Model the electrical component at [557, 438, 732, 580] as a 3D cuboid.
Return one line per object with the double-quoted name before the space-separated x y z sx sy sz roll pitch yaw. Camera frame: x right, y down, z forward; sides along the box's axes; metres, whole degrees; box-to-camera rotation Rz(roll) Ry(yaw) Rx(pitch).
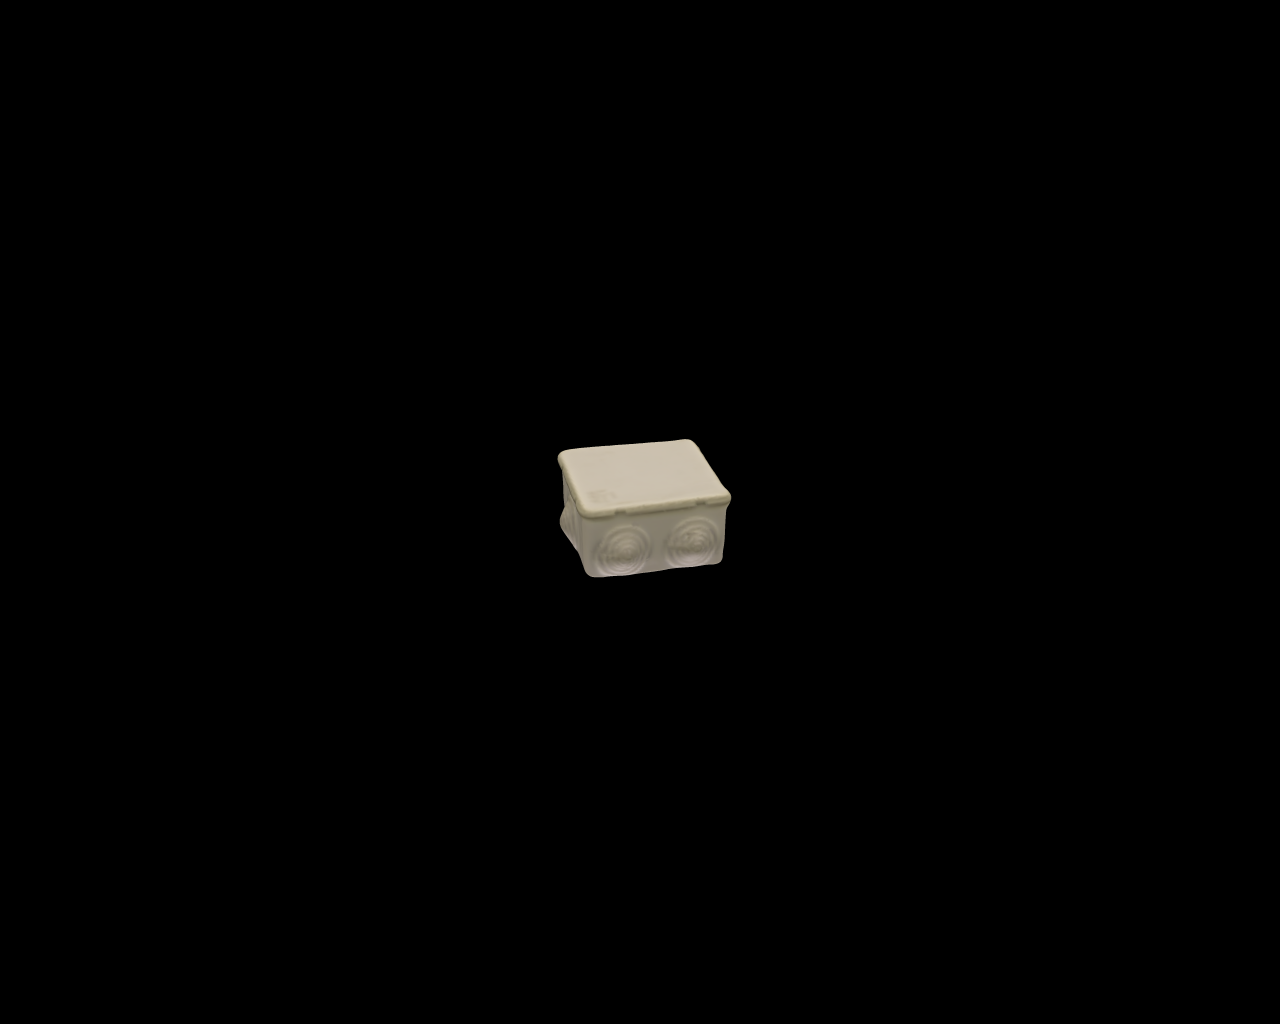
"electrical component" 0.001 -0.003 0.650 0.100 0.048 0.100 -6 28 -12
